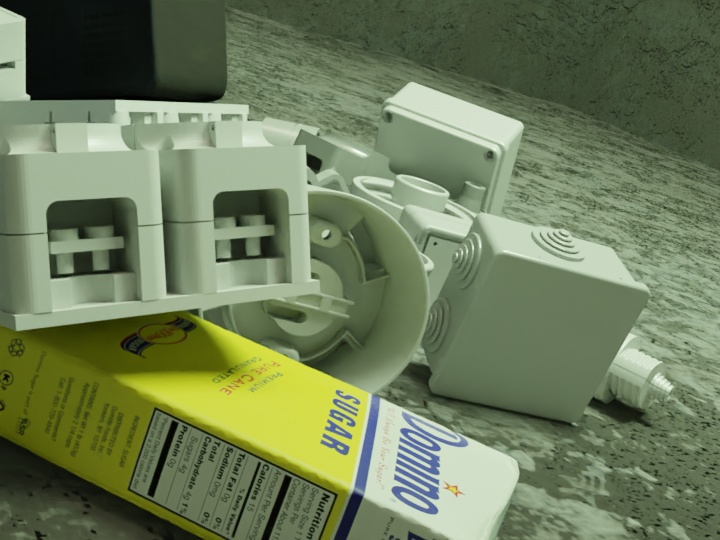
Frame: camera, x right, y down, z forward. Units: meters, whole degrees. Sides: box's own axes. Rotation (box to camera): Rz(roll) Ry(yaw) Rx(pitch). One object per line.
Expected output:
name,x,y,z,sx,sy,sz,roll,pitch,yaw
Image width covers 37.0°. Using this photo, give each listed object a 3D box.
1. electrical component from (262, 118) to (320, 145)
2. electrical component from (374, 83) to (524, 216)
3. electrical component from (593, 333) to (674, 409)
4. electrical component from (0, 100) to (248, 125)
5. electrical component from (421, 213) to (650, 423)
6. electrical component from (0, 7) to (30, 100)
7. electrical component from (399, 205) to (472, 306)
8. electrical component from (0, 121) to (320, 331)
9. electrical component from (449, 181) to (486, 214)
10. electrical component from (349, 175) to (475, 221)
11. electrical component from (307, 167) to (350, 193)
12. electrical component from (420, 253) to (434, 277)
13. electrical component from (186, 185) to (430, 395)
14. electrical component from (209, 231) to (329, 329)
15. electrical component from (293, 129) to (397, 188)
electrical component,-0.064,-0.099,0.909,0.047,0.055,0.055,16,15,3
electrical component,0.068,-0.084,0.892,0.109,0.108,0.056,23,39,17
electrical component,0.144,0.054,0.627,0.081,0.043,0.043,27,17,29
electrical component,-0.144,-0.073,0.670,0.089,0.061,0.150,3,8,23
electrical component,0.087,0.024,0.561,0.100,0.099,0.048,14,28,-18
electrical component,-0.294,-0.121,0.595,0.105,0.060,0.186,27,33,29
electrical component,0.066,0.003,0.682,0.096,0.061,0.061,14,15,-17
electrical component,-0.111,-0.023,0.414,0.105,0.060,0.186,-6,8,-35
electrical component,0.081,-0.038,0.846,0.043,0.062,0.043,17,15,-5
electrical component,0.036,-0.034,0.781,0.108,0.060,0.108,17,15,-5
electrical component,-0.049,-0.040,0.690,0.078,0.058,0.057,-27,20,-6
electrical component,0.011,0.015,0.582,0.045,0.055,0.045,17,15,-5
electrical component,-0.027,0.010,0.479,0.099,0.099,0.064,10,11,-29
electrical component,-0.070,-0.011,0.575,0.109,0.056,0.108,19,15,1
electrical component,-0.012,-0.073,0.838,0.050,0.055,0.089,30,7,37
